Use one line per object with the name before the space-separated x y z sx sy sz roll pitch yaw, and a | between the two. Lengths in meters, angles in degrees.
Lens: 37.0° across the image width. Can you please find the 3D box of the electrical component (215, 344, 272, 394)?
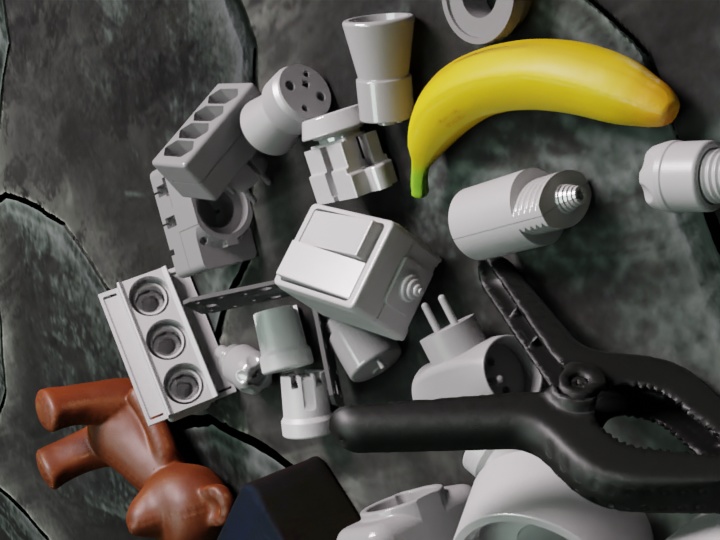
electrical component | -0.098 0.076 0.875 0.061 0.035 0.035 25 121 48

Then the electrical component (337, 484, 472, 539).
electrical component | 0.036 0.175 0.690 0.054 0.095 0.059 -24 83 52

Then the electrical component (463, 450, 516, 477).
electrical component | 0.092 0.117 0.647 0.046 0.040 0.040 38 130 31

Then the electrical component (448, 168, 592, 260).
electrical component | 0.091 -0.033 0.592 0.081 0.043 0.043 -15 90 53

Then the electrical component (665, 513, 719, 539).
electrical component | 0.187 0.167 0.518 0.108 0.060 0.108 39 149 30

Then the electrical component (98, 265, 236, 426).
electrical component | -0.167 0.067 0.933 0.063 0.079 0.121 121 127 -70

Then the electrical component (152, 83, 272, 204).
electrical component | -0.094 -0.082 0.791 0.047 0.083 0.075 11 148 50

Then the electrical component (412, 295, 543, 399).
electrical component | 0.061 0.053 0.650 0.077 0.043 0.079 -29 87 56

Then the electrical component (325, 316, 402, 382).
electrical component | -0.004 0.040 0.739 0.078 0.040 0.040 58 139 22

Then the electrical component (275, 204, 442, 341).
electrical component | 0.000 0.000 0.683 0.096 0.061 0.061 16 76 46

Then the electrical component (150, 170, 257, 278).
electrical component | -0.122 -0.045 0.851 0.056 0.050 0.089 -16 89 53

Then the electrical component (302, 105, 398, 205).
electrical component | -0.010 -0.076 0.704 0.066 0.048 0.055 -6 105 52

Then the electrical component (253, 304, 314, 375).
electrical component | -0.059 0.053 0.815 0.040 0.040 0.046 -23 79 52

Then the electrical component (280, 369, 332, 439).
electrical component | -0.041 0.100 0.807 0.040 0.040 0.046 -1 96 52

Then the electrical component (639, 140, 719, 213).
electrical component | 0.164 -0.044 0.504 0.061 0.035 0.035 5 106 49

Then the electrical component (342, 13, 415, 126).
electrical component | 0.014 -0.122 0.662 0.044 0.044 0.065 17 119 48

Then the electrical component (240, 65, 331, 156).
electrical component | -0.051 -0.111 0.744 0.055 0.045 0.045 -34 76 50

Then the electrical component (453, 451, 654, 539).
electrical component | 0.102 0.161 0.596 0.108 0.060 0.108 15 127 21
